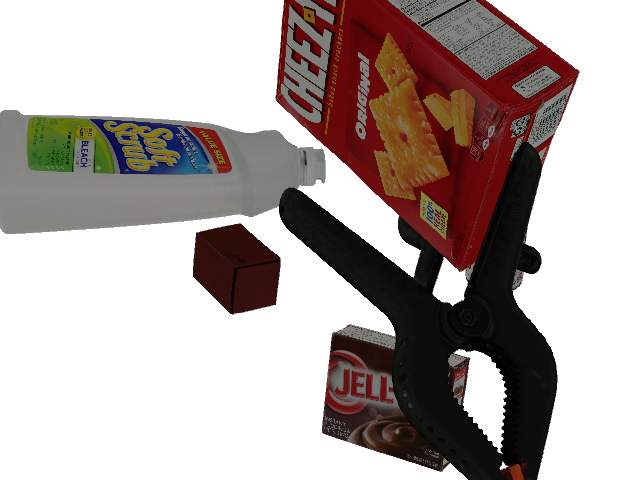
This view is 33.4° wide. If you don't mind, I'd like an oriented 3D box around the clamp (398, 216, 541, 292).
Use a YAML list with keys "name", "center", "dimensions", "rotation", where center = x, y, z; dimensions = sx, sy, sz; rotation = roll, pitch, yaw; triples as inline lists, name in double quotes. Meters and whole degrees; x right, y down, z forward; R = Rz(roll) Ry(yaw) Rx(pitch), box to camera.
- name: "clamp"
  center: [0.132, -0.004, 1.013]
  dimensions: [0.120, 0.039, 0.171]
  rotation: [-3, 33, -8]

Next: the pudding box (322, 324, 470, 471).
- name: "pudding box"
  center: [0.060, 0.126, 0.868]
  dimensions: [0.114, 0.090, 0.039]
  rotation: [12, 17, 25]

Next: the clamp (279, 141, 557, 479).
- name: "clamp"
  center: [0.068, 0.045, 0.607]
  dimensions: [0.164, 0.210, 0.036]
  rotation: [-6, -19, -11]

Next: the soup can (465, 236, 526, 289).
- name: "soup can"
  center: [0.199, 0.000, 1.205]
  dimensions: [0.068, 0.102, 0.068]
  rotation: [-2, 32, 1]

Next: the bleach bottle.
- name: "bleach bottle"
  center: [-0.123, -0.058, 0.837]
  dimensions: [0.250, 0.068, 0.102]
  rotation: [-3, 45, -7]

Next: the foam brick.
- name: "foam brick"
  center: [-0.081, 0.026, 1.020]
  dimensions: [0.052, 0.051, 0.078]
  rotation: [-11, 33, -32]

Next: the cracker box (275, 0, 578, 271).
- name: "cracker box"
  center: [0.061, -0.106, 0.751]
  dimensions: [0.072, 0.214, 0.164]
  rotation: [-32, -28, -28]
